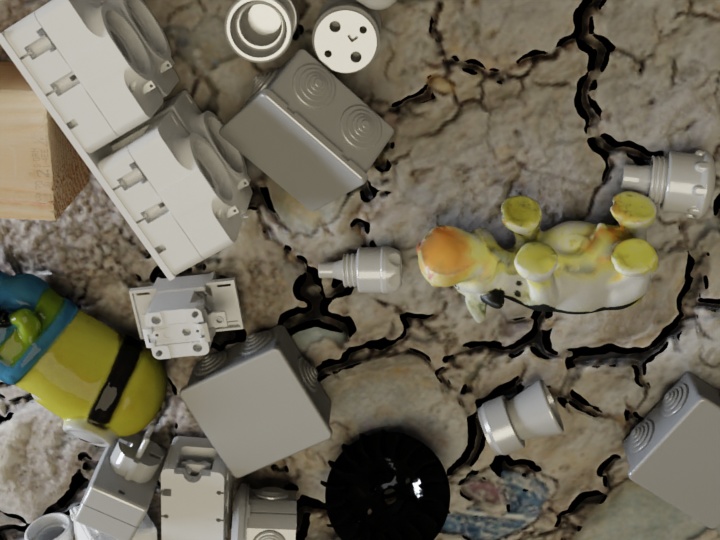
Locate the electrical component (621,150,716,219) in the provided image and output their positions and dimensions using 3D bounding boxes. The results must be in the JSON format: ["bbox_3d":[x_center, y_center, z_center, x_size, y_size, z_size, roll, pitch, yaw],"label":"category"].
[{"bbox_3d":[0.216,-0.062,0.758,0.062,0.048,0.048,7,114,9],"label":"electrical component"}]

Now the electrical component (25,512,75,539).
[{"bbox_3d":[-0.257,0.236,0.910,0.040,0.040,0.046,-8,119,5],"label":"electrical component"}]

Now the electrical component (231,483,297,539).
[{"bbox_3d":[-0.078,0.215,0.873,0.051,0.080,0.080,3,114,-5],"label":"electrical component"}]

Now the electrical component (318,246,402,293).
[{"bbox_3d":[0.000,0.000,0.798,0.061,0.035,0.035,0,114,5],"label":"electrical component"}]

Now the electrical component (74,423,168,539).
[{"bbox_3d":[-0.180,0.155,0.847,0.047,0.083,0.075,26,112,-9],"label":"electrical component"}]

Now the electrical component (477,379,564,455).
[{"bbox_3d":[0.125,0.116,0.839,0.055,0.045,0.045,-24,111,12],"label":"electrical component"}]

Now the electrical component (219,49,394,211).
[{"bbox_3d":[-0.036,-0.093,0.727,0.100,0.100,0.048,40,66,-14],"label":"electrical component"}]

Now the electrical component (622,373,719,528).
[{"bbox_3d":[0.267,0.140,0.843,0.100,0.048,0.099,32,111,-12],"label":"electrical component"}]

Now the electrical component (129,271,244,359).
[{"bbox_3d":[-0.131,0.034,0.802,0.081,0.063,0.042,-6,113,5],"label":"electrical component"}]

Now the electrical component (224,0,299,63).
[{"bbox_3d":[-0.064,-0.166,0.715,0.045,0.055,0.045,1,114,2],"label":"electrical component"}]

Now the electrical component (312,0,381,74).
[{"bbox_3d":[-0.008,-0.158,0.716,0.045,0.055,0.045,1,114,2],"label":"electrical component"}]

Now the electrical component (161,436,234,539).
[{"bbox_3d":[-0.131,0.184,0.873,0.050,0.055,0.089,4,114,0],"label":"electrical component"}]

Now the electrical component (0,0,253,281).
[{"bbox_3d":[-0.145,-0.101,0.719,0.060,0.105,0.186,-28,110,13],"label":"electrical component"}]

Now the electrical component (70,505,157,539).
[{"bbox_3d":[-0.198,0.229,0.886,0.061,0.062,0.096,-12,117,-28],"label":"electrical component"}]

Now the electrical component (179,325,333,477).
[{"bbox_3d":[-0.078,0.101,0.838,0.100,0.048,0.099,-25,111,13],"label":"electrical component"}]

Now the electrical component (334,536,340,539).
[{"bbox_3d":[0.026,0.240,0.888,0.076,0.083,0.047,-33,114,-25],"label":"electrical component"}]

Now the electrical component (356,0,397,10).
[{"bbox_3d":[-0.009,-0.212,0.690,0.095,0.059,0.053,30,112,-11],"label":"electrical component"}]
